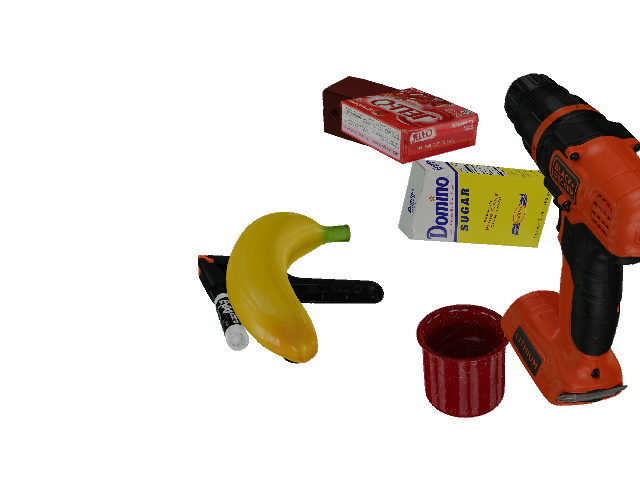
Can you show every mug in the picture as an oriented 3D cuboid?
[{"bbox_3d":[0.150,0.117,1.087,0.093,0.081,0.117,9,36,23],"label":"mug"}]

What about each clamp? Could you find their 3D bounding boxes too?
[{"bbox_3d":[-0.058,0.063,1.165,0.210,0.036,0.164,16,31,25],"label":"clamp"}]

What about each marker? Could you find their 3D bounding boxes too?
[{"bbox_3d":[-0.082,0.065,0.951,0.020,0.020,0.121,0,18,-13],"label":"marker"}]

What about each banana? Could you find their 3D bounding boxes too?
[{"bbox_3d":[-0.025,0.019,0.660,0.069,0.037,0.197,0,22,8],"label":"banana"}]

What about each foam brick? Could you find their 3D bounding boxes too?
[{"bbox_3d":[0.047,-0.143,1.181,0.078,0.053,0.051,20,38,34],"label":"foam brick"}]

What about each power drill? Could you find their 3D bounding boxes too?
[{"bbox_3d":[0.163,0.000,0.711,0.057,0.188,0.184,-9,36,-10],"label":"power drill"}]

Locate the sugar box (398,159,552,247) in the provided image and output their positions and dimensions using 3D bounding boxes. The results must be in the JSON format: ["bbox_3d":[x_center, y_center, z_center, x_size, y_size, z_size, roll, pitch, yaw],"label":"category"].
[{"bbox_3d":[0.190,-0.044,1.298,0.176,0.093,0.048,2,24,-20],"label":"sugar box"}]

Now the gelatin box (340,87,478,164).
[{"bbox_3d":[0.070,-0.094,0.849,0.073,0.030,0.089,-15,28,-28],"label":"gelatin box"}]
